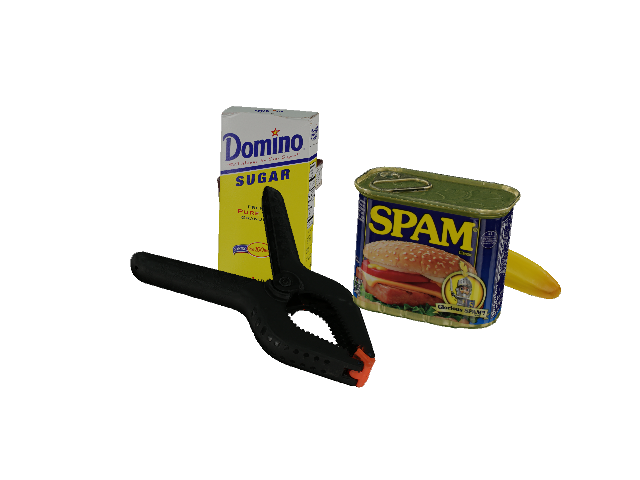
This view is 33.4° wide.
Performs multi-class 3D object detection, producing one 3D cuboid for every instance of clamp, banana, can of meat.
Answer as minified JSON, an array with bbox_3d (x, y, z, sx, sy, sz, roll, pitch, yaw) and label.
[{"bbox_3d":[-0.043,0.047,0.878,0.164,0.036,0.210,-24,57,-33],"label":"clamp"},{"bbox_3d":[0.146,0.025,1.091,0.198,0.037,0.069,7,43,12],"label":"banana"},{"bbox_3d":[0.071,0.005,0.687,0.102,0.084,0.057,11,22,20],"label":"can of meat"}]

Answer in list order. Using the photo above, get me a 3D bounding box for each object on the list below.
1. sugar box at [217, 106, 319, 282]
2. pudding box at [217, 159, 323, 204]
[{"bbox_3d":[-0.053,-0.042,1.064,0.093,0.176,0.048,5,16,11],"label":"sugar box"},{"bbox_3d":[-0.059,-0.071,1.278,0.090,0.039,0.113,12,32,20],"label":"pudding box"}]
